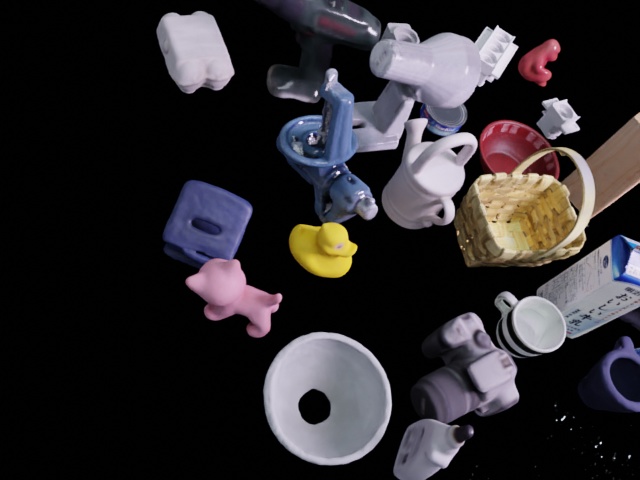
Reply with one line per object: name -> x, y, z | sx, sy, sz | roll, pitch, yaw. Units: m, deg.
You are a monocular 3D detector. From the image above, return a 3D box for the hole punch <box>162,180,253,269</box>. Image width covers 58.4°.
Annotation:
hole punch -> -0.157, -0.016, 0.808 | 0.109, 0.091, 0.101 | 21, 58, -5

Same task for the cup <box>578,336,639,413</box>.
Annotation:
cup -> 0.440, 0.210, 0.870 | 0.092, 0.095, 0.118 | 21, 58, -5

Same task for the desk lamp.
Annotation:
desk lamp -> 0.135, -0.248, 0.954 | 0.204, 0.213, 0.118 | -11, 66, -22

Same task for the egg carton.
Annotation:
egg carton -> -0.213, -0.321, 0.970 | 0.107, 0.069, 0.150 | -14, 67, -24

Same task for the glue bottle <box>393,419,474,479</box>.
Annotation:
glue bottle -> 0.144, 0.253, 0.707 | 0.037, 0.173, 0.078 | 29, 58, 0

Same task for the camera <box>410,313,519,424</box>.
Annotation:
camera -> 0.192, 0.187, 0.801 | 0.137, 0.100, 0.143 | -19, 69, -25

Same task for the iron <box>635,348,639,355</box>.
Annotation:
iron -> 0.577, 0.204, 0.889 | 0.259, 0.141, 0.118 | 9, 60, -12

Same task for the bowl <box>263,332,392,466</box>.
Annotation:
bowl -> 0.004, 0.210, 0.745 | 0.168, 0.074, 0.167 | 8, 60, -13

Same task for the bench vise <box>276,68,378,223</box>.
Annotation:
bench vise -> 0.031, -0.138, 0.858 | 0.207, 0.219, 0.122 | 38, 58, 6

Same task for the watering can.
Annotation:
watering can -> 0.171, -0.111, 0.903 | 0.101, 0.194, 0.172 | -32, 75, -29

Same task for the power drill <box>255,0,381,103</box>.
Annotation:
power drill -> -0.025, -0.330, 0.952 | 0.230, 0.208, 0.075 | 5, 61, -15

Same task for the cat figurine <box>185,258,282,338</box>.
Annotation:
cat figurine -> -0.111, 0.068, 0.761 | 0.128, 0.117, 0.067 | 20, 58, -6

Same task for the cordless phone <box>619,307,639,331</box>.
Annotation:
cordless phone -> 0.571, 0.073, 0.933 | 0.147, 0.185, 0.094 | 26, 58, -2

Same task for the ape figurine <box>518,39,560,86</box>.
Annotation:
ape figurine -> 0.468, -0.381, 1.203 | 0.076, 0.092, 0.078 | 26, 58, -2

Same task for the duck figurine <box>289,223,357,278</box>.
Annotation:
duck figurine -> 0.008, 0.003, 0.853 | 0.104, 0.086, 0.077 | 30, 58, 0
